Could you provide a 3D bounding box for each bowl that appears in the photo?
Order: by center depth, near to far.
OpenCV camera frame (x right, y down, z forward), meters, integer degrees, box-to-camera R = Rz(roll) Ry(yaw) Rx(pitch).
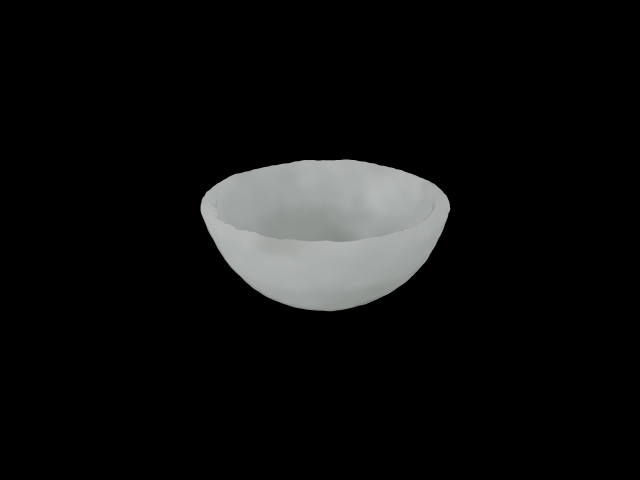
[{"bbox_3d":[0.004,0.001,0.400,0.167,0.075,0.167,0,24,0],"label":"bowl"}]
